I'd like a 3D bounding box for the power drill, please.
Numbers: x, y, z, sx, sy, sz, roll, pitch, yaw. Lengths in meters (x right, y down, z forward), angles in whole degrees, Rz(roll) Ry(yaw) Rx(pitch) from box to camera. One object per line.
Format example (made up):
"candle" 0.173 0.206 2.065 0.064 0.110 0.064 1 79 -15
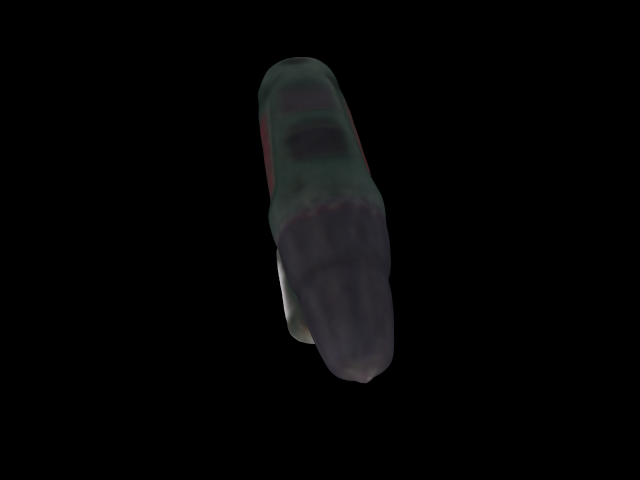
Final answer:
"power drill" 0.004 0.001 0.400 0.075 0.208 0.229 -11 66 -4
